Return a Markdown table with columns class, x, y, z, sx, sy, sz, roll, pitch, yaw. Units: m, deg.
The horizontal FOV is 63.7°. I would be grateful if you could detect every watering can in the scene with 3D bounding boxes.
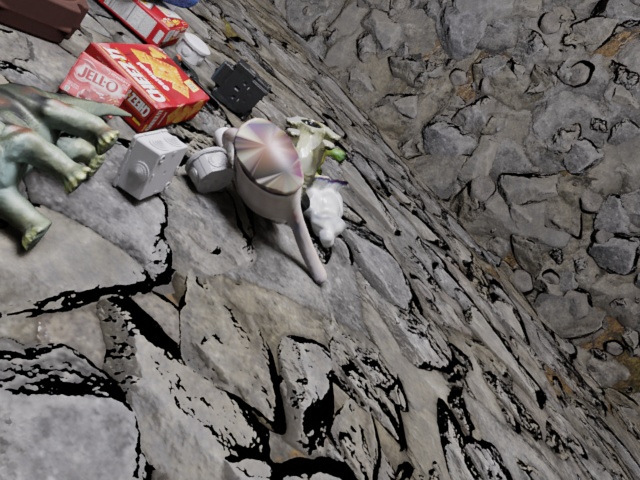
| class | x | y | z | sx | sy | sz | roll | pitch | yaw |
| --- | --- | --- | --- | --- | --- | --- | --- | --- | --- |
| watering can | -0.076 | -0.082 | 0.955 | 0.350 | 0.105 | 0.221 | 53 | -19 | 9 |

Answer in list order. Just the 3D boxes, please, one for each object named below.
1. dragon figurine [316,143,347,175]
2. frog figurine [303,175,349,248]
| class | x | y | z | sx | sy | sz | roll | pitch | yaw |
| --- | --- | --- | --- | --- | --- | --- | --- | --- | --- |
| dragon figurine | -0.075 | -0.250 | 1.343 | 0.241 | 0.120 | 0.419 | 18 | 25 | -35 |
| frog figurine | 0.004 | -0.059 | 1.175 | 0.136 | 0.122 | 0.161 | 19 | 69 | -65 |
